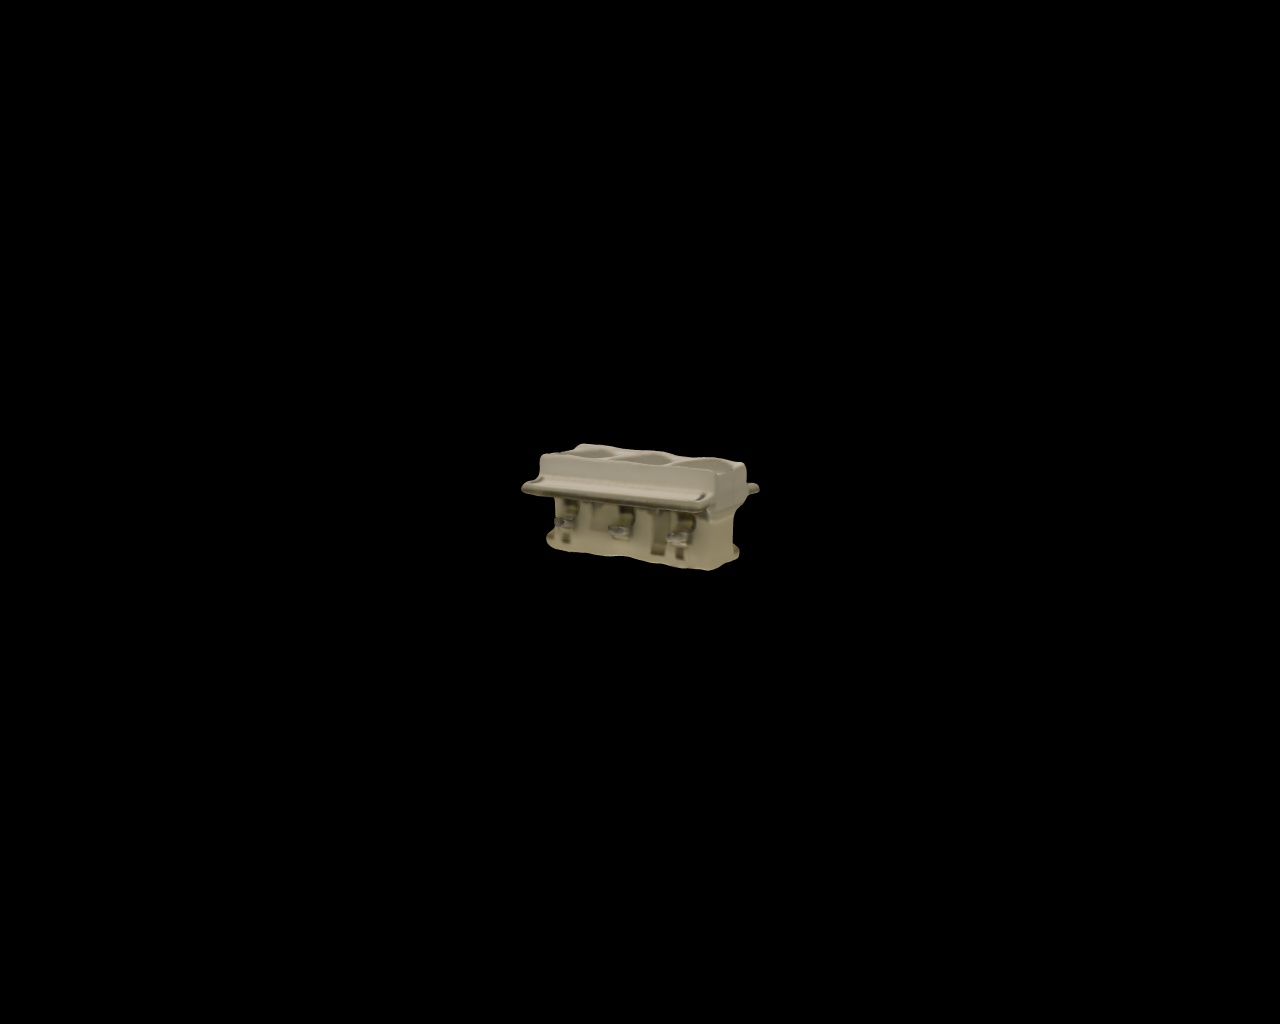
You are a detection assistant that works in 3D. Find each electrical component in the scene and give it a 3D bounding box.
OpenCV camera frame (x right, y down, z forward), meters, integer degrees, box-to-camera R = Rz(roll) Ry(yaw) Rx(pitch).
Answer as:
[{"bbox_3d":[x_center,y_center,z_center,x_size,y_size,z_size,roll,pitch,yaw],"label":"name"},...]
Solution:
[{"bbox_3d":[0.001,-0.003,0.650,0.121,0.063,0.079,8,15,30],"label":"electrical component"}]
